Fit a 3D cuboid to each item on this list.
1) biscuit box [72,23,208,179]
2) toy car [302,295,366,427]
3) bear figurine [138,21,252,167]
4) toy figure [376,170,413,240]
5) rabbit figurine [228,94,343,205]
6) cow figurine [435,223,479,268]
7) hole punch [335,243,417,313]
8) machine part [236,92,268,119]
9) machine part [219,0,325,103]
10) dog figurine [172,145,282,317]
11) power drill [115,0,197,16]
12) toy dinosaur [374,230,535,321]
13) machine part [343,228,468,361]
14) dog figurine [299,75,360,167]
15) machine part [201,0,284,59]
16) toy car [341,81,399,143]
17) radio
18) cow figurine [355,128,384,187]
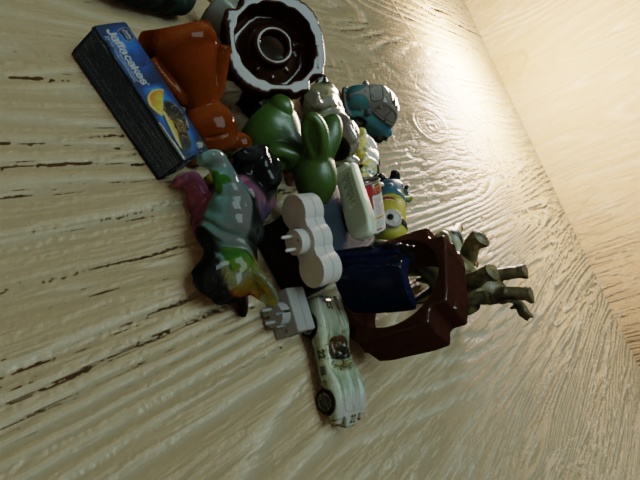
[{"bbox_3d":[-0.239,-0.186,0.719,0.202,0.063,0.059,57,34,-9],"label":"biscuit box"},{"bbox_3d":[0.022,0.182,0.823,0.073,0.056,0.202,8,61,-50],"label":"toy car"},{"bbox_3d":[-0.179,-0.216,0.793,0.132,0.120,0.195,42,-30,59],"label":"bear figurine"},{"bbox_3d":[0.149,-0.065,1.131,0.089,0.082,0.180,39,39,-28],"label":"toy figure"},{"bbox_3d":[-0.029,-0.136,0.850,0.170,0.159,0.121,46,28,11],"label":"rabbit figurine"},{"bbox_3d":[0.331,0.062,1.280,0.127,0.085,0.195,-16,84,-61],"label":"cow figurine"},{"bbox_3d":[0.084,0.059,0.811,0.115,0.142,0.092,34,56,-61],"label":"hole punch"},{"bbox_3d":[-0.099,-0.257,0.971,0.084,0.039,0.139,62,33,-11],"label":"machine part"},{"bbox_3d":[-0.078,-0.307,0.864,0.179,0.056,0.179,2,86,-21],"label":"machine part"},{"bbox_3d":[-0.106,-0.010,0.740,0.191,0.108,0.219,-18,87,-50],"label":"dog figurine"},{"bbox_3d":[-0.294,-0.446,0.803,0.232,0.086,0.207,4,61,-53],"label":"power drill"},{"bbox_3d":[0.272,0.075,1.092,0.471,0.198,0.105,30,44,-27],"label":"toy dinosaur"},{"bbox_3d":[0.143,0.093,0.911,0.087,0.201,0.201,43,39,-33],"label":"machine part"},{"bbox_3d":[0.026,-0.225,1.031,0.172,0.121,0.190,56,28,-12],"label":"dog figurine"},{"bbox_3d":[-0.117,-0.341,0.923,0.243,0.079,0.079,41,40,-14],"label":"machine part"},{"bbox_3d":[0.129,-0.301,1.239,0.161,0.103,0.109,28,49,-38],"label":"toy car"},{"bbox_3d":[-0.002,-0.003,0.902,0.131,0.073,0.229,60,33,-4],"label":"radio"},{"bbox_3d":[0.092,-0.145,1.124,0.098,0.068,0.167,34,45,-45],"label":"cow figurine"}]
